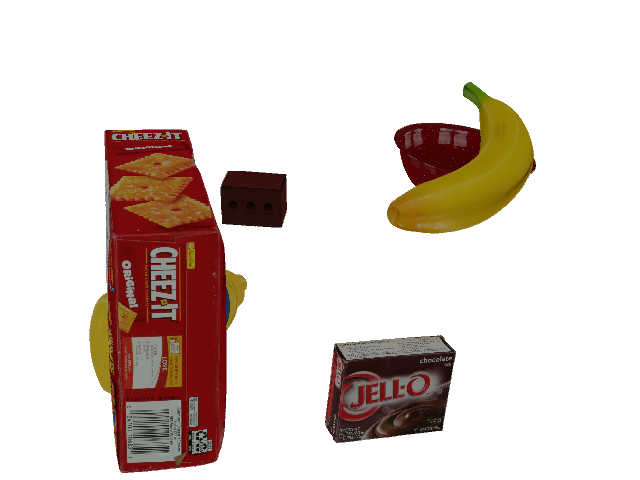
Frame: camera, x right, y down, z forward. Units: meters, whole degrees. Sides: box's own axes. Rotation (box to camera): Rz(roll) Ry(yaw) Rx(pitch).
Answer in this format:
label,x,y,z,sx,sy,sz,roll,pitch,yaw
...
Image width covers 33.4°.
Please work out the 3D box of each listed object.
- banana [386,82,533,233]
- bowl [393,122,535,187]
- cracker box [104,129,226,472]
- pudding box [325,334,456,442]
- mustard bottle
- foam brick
label,x,y,z,sx,sy,sz,roll,pitch,yaw
banana,0.104,-0.048,0.716,0.070,0.037,0.197,17,34,13
bowl,0.158,-0.080,1.207,0.162,0.055,0.162,8,26,-4
cracker box,-0.110,0.030,0.734,0.072,0.164,0.214,-2,22,-11
pudding box,0.064,0.138,0.999,0.113,0.090,0.039,-4,28,-20
mustard bottle,-0.131,0.069,0.996,0.058,0.096,0.191,11,22,30
foam brick,-0.083,-0.052,1.330,0.078,0.053,0.051,3,28,6
